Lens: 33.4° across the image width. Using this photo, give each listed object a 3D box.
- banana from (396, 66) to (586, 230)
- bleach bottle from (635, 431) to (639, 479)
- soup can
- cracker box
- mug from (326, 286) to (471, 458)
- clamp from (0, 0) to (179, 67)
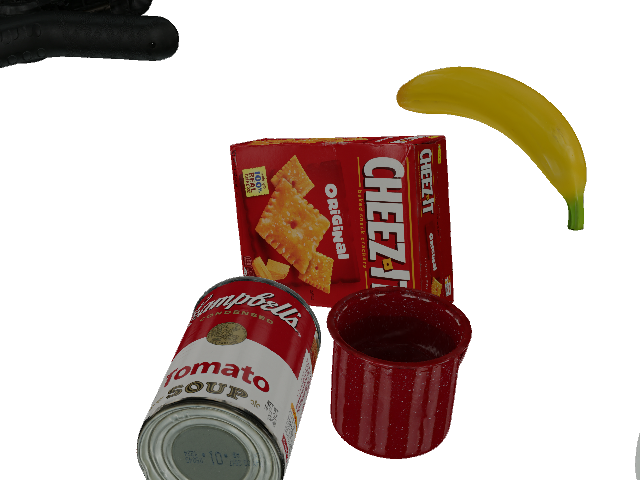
[{"bbox_3d":[0.127,-0.086,0.775,0.037,0.070,0.198,5,30,-44],"label":"banana"},{"bbox_3d":[0.280,0.092,0.700,0.103,0.068,0.250,12,24,25],"label":"bleach bottle"},{"bbox_3d":[-0.041,0.072,0.504,0.068,0.068,0.102,0,29,10],"label":"soup can"},{"bbox_3d":[0.018,-0.018,1.045,0.214,0.164,0.071,3,13,35],"label":"cracker box"},{"bbox_3d":[0.057,0.084,0.711,0.117,0.081,0.093,-24,39,-39],"label":"mug"},{"bbox_3d":[-0.171,-0.130,0.641,0.171,0.039,0.120,-3,22,-6],"label":"clamp"}]
